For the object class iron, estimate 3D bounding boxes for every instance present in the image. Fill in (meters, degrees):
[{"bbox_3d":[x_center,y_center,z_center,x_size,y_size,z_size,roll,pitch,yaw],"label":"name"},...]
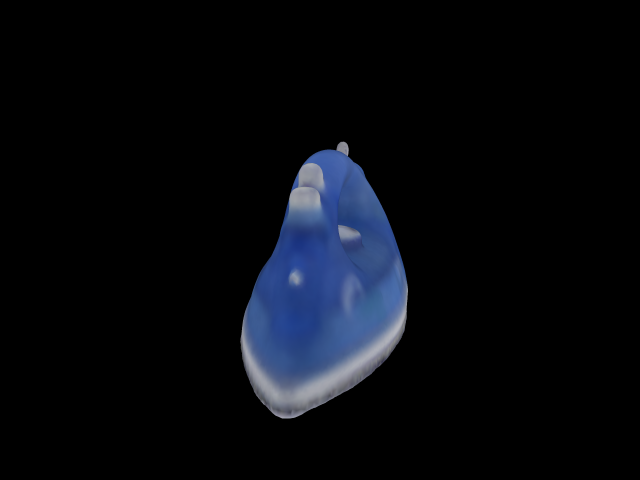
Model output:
[{"bbox_3d":[0.004,0.001,0.400,0.118,0.141,0.258,1,9,8],"label":"iron"}]
